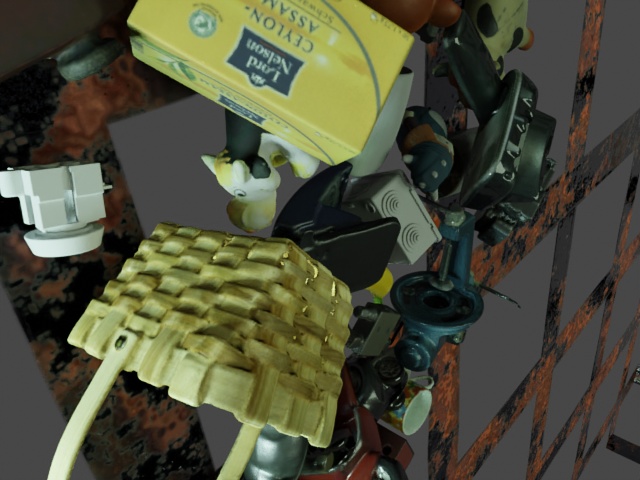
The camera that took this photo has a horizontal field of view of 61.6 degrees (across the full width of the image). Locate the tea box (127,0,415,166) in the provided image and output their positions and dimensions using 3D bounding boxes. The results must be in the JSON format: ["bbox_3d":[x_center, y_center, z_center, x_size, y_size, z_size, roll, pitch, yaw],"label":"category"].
[{"bbox_3d":[-0.033,-0.135,0.376,0.169,0.068,0.098,25,82,-15],"label":"tea box"}]

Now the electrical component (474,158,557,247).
[{"bbox_3d":[0.283,-0.057,0.802,0.134,0.058,0.115,-56,174,-16],"label":"electrical component"}]

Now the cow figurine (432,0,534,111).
[{"bbox_3d":[0.200,-0.254,0.642,0.127,0.086,0.194,-15,113,-42],"label":"cow figurine"}]

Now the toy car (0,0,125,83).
[{"bbox_3d":[-0.199,-0.098,0.280,0.202,0.053,0.089,-43,123,-24],"label":"toy car"}]

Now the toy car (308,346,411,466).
[{"bbox_3d":[0.052,0.223,0.702,0.202,0.056,0.073,-39,138,-30],"label":"toy car"}]

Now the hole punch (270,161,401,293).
[{"bbox_3d":[-0.001,-0.002,0.510,0.116,0.092,0.142,-18,151,-23],"label":"hole punch"}]

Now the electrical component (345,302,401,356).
[{"bbox_3d":[0.053,0.110,0.656,0.102,0.045,0.078,8,108,-52],"label":"electrical component"}]

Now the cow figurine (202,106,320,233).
[{"bbox_3d":[-0.046,-0.093,0.443,0.098,0.068,0.167,33,77,-44],"label":"cow figurine"}]

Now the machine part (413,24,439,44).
[{"bbox_3d":[0.100,-0.270,0.559,0.138,0.039,0.084,27,91,-52],"label":"machine part"}]

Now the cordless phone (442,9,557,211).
[{"bbox_3d":[0.165,-0.128,0.548,0.184,0.089,0.146,40,64,-43],"label":"cordless phone"}]

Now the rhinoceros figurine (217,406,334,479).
[{"bbox_3d":[-0.044,0.160,0.522,0.073,0.112,0.190,-24,113,-58],"label":"rhinoceros figurine"}]

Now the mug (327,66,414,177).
[{"bbox_3d":[0.046,-0.123,0.536,0.109,0.081,0.107,-26,135,-52],"label":"mug"}]

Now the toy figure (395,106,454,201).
[{"bbox_3d":[0.110,-0.099,0.569,0.064,0.154,0.057,21,119,-12],"label":"toy figure"}]

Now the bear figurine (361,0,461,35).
[{"bbox_3d":[0.037,-0.243,0.437,0.196,0.120,0.131,-7,107,-49],"label":"bear figurine"}]

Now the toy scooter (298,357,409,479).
[{"bbox_3d":[0.016,0.224,0.600,0.135,0.184,0.075,-25,134,12],"label":"toy scooter"}]

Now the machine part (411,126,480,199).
[{"bbox_3d":[0.197,-0.109,0.707,0.243,0.079,0.079,-19,119,-42],"label":"machine part"}]

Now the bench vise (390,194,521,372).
[{"bbox_3d":[0.174,0.055,0.719,0.223,0.129,0.240,-29,132,-38],"label":"bench vise"}]
